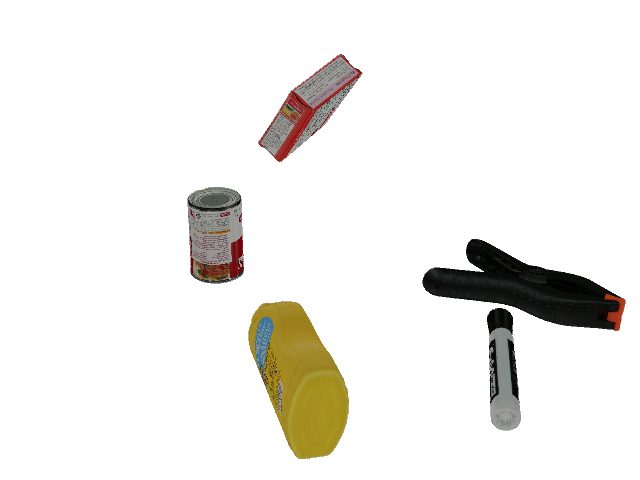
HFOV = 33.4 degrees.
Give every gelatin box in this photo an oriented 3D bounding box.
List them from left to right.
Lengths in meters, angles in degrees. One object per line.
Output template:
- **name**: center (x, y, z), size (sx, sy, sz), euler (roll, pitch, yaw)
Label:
- **gelatin box**: center (-0.010, -0.120, 0.960), size (0.089, 0.030, 0.073), euler (-45, -4, -44)

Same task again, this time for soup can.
- **soup can**: center (-0.130, -0.007, 1.324), size (0.068, 0.102, 0.068), euler (0, 26, 0)

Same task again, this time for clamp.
- **clamp**: center (0.187, 0.038, 0.959), size (0.171, 0.039, 0.120), euler (16, 28, 16)

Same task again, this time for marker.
- **marker**: center (0.123, 0.083, 0.723), size (0.020, 0.020, 0.121), euler (0, 29, 8)

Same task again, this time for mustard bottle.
- **mustard bottle**: center (-0.029, 0.113, 1.008), size (0.058, 0.096, 0.192), euler (-5, 28, -16)
